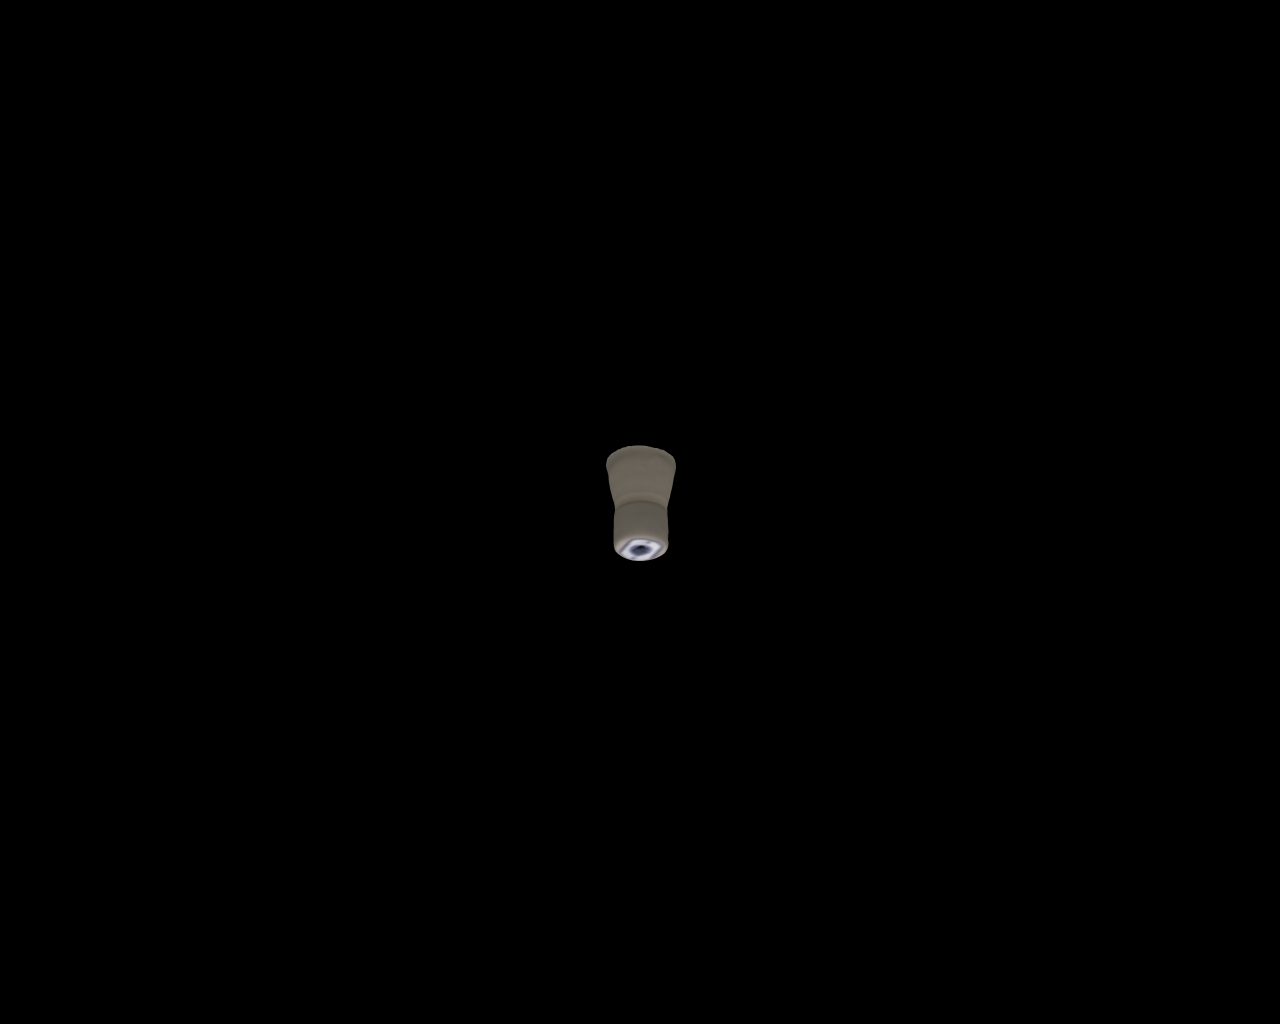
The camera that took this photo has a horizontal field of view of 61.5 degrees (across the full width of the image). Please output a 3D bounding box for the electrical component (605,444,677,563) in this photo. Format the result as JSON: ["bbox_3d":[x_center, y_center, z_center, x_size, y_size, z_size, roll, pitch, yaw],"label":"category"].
[{"bbox_3d":[0.001,-0.003,0.650,0.044,0.065,0.044,0,-31,0],"label":"electrical component"}]
